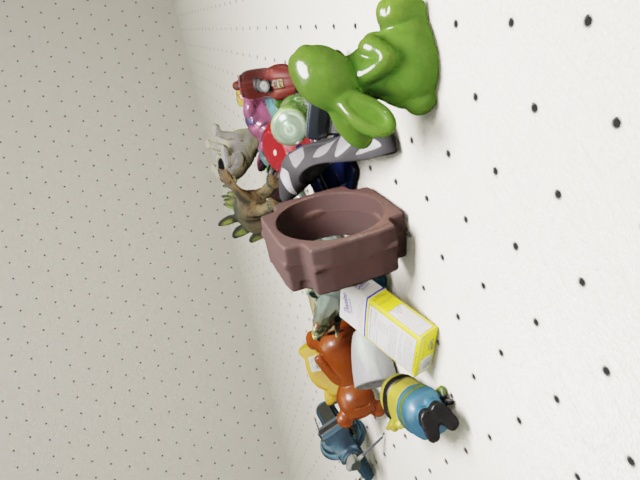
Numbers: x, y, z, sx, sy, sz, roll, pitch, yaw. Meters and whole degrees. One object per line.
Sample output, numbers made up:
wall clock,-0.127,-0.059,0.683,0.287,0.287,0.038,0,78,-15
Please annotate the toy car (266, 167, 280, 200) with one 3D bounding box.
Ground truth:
toy car,-0.099,-0.137,1.382,0.202,0.089,0.053,132,162,-74

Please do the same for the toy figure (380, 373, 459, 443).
toy figure,0.152,0.259,0.844,0.180,0.082,0.089,135,131,-77

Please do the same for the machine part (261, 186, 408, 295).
machine part,0.021,-0.004,0.849,0.201,0.201,0.087,-132,31,-58

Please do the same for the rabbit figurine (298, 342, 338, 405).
rabbit figurine,0.034,0.302,1.286,0.173,0.122,0.162,96,150,-85

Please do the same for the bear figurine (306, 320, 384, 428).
bear figurine,0.057,0.280,1.133,0.132,0.120,0.195,-174,65,-77

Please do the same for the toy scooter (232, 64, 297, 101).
toy scooter,-0.116,-0.341,1.169,0.184,0.135,0.075,-140,41,-63

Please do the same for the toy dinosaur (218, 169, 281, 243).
toy dinosaur,-0.127,-0.052,1.333,0.470,0.199,0.105,43,-133,-54

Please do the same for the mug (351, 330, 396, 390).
mug,0.097,0.226,1.027,0.109,0.081,0.107,96,167,-66

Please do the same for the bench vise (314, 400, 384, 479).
bench vise,0.073,0.492,1.267,0.224,0.129,0.240,21,144,60

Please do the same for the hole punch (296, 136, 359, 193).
hole punch,0.011,-0.121,1.006,0.115,0.092,0.142,93,154,-56

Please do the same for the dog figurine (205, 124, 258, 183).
dog figurine,-0.187,-0.229,1.423,0.121,0.190,0.172,-22,78,59

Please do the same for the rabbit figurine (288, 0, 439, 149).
rabbit figurine,0.047,-0.193,0.656,0.121,0.170,0.159,168,89,-75

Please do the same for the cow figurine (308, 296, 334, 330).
cow figurine,0.008,0.125,1.225,0.127,0.085,0.194,159,100,-80

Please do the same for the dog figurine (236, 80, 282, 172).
dog figurine,-0.138,-0.286,1.355,0.192,0.108,0.218,-126,24,-52

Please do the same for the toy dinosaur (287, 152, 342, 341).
toy dinosaur,0.002,0.012,1.111,0.192,0.131,0.405,97,160,-51

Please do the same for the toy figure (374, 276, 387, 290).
toy figure,0.089,0.099,0.966,0.154,0.058,0.064,91,158,-46

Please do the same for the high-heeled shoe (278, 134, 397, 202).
high-heeled shoe,0.025,-0.113,0.860,0.145,0.086,0.248,50,133,21

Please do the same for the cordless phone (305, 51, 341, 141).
cordless phone,0.001,-0.277,0.921,0.146,0.089,0.184,100,156,-55
